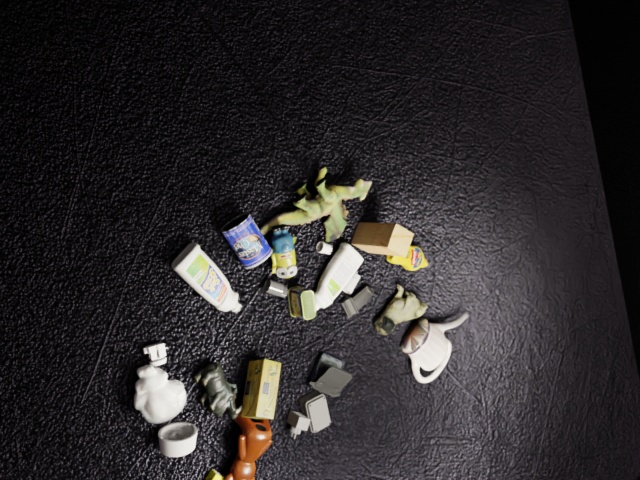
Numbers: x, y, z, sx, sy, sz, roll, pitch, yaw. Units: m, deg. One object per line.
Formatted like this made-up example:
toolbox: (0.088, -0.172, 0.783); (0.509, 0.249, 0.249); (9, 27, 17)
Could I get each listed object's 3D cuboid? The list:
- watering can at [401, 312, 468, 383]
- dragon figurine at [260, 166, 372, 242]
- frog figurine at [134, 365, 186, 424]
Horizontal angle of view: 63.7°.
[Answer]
watering can: (0.447, 0.384, 2.021); (0.221, 0.352, 0.104); (43, -21, -25)
dragon figurine: (0.005, -0.088, 1.741); (0.412, 0.239, 0.123); (-42, 29, -8)
frog figurine: (-0.445, 0.420, 1.425); (0.138, 0.156, 0.125); (-8, 30, -14)
